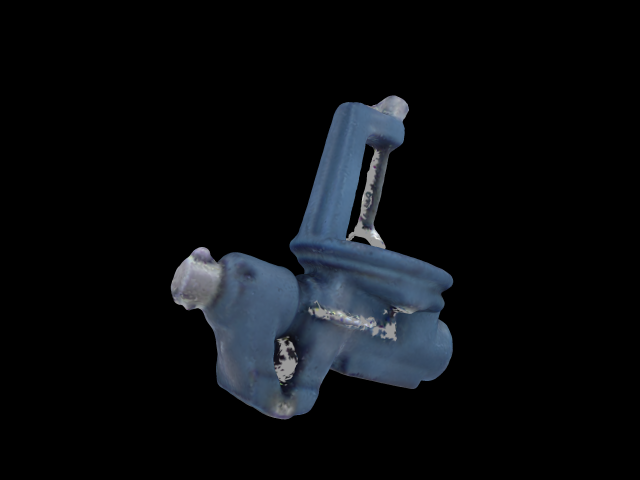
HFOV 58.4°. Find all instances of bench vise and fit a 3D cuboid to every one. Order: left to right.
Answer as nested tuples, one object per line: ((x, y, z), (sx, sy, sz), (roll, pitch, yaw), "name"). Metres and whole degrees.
((0.013, 0.001, 0.392), (0.121, 0.220, 0.208), (0, 0, 41), "bench vise")
